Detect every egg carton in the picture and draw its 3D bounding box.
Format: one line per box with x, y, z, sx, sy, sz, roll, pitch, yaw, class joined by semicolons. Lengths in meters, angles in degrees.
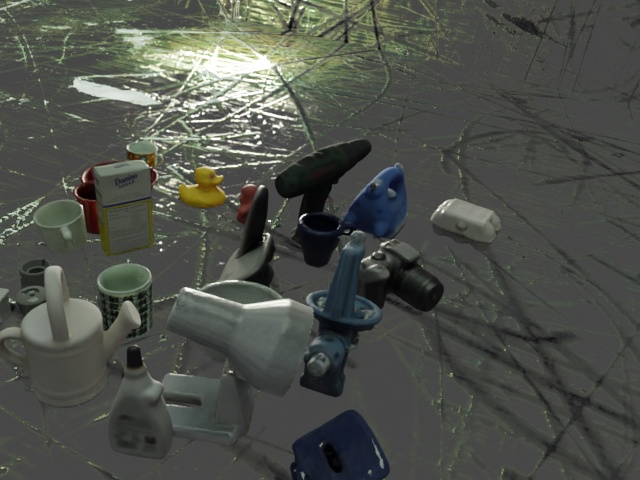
0.329;-0.036;1.295;0.150;0.069;0.107;22;34;21;egg carton

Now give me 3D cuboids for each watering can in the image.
-0.337;0.120;0.772;0.173;0.194;0.100;-19;41;-36;watering can

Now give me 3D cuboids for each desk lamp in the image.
-0.118;0.160;0.739;0.203;0.213;0.118;7;32;-1;desk lamp

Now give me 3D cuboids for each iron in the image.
0.149;-0.106;1.298;0.118;0.141;0.259;20;33;19;iron

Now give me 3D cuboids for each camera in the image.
0.149;0.070;1.052;0.143;0.101;0.136;-21;42;-38;camera

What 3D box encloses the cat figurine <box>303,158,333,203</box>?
-0.012;-0.149;1.352;0.067;0.118;0.127;-12;37;-29;cat figurine

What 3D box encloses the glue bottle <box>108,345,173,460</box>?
-0.220;0.195;0.697;0.078;0.173;0.037;10;32;3;glue bottle

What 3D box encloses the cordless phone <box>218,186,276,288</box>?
-0.127;0.006;1.012;0.094;0.185;0.147;7;32;-1;cordless phone

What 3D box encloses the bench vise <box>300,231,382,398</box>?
0.039;0.110;0.849;0.121;0.220;0.207;5;32;-4;bench vise

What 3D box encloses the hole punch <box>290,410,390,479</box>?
0.021;0.278;0.697;0.101;0.091;0.108;-8;35;-24;hole punch

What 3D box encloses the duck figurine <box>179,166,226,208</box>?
-0.264;-0.124;1.286;0.105;0.086;0.077;1;32;-11;duck figurine

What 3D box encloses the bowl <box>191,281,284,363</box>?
-0.132;0.139;0.901;0.167;0.075;0.167;6;32;-3;bowl

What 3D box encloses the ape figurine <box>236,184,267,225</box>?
-0.151;-0.079;1.232;0.076;0.092;0.078;20;34;19;ape figurine

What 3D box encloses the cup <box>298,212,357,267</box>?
0.010;0.004;1.133;0.118;0.095;0.091;-1;33;-14;cup

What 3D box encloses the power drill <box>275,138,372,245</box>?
0.006;-0.098;1.188;0.230;0.208;0.075;-20;41;-37;power drill
